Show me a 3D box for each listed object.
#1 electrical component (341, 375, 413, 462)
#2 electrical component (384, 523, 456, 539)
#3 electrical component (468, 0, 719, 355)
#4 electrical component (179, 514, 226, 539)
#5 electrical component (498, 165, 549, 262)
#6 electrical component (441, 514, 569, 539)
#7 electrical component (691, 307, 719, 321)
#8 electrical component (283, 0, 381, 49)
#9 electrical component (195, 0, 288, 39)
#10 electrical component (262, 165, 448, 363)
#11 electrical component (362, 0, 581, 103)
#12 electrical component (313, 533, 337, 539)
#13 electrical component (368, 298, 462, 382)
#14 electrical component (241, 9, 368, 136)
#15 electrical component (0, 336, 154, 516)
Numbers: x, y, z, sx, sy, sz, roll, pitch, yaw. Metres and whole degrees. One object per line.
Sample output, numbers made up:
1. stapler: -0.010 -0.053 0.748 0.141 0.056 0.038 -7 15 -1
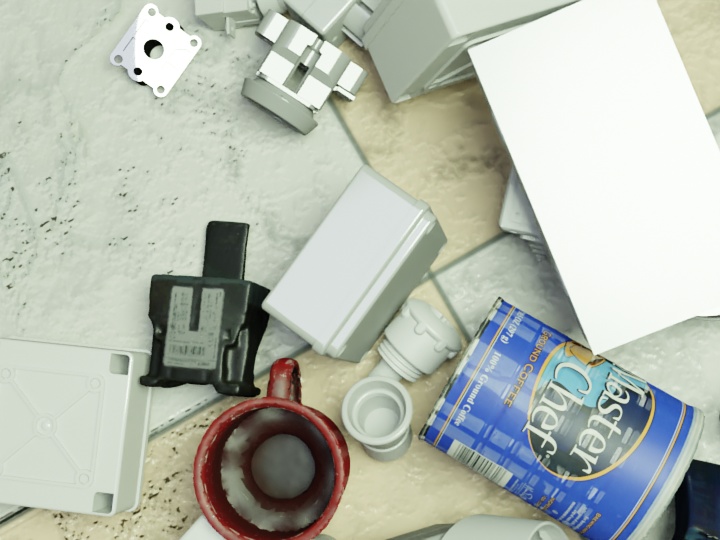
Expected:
1. electrical component: 0.014 0.098 0.687 0.044 0.065 0.044 -3 65 6
2. electrical component: 0.025 0.191 0.678 0.076 0.083 0.047 -15 81 43
3. electrical component: 0.148 -0.059 0.628 0.105 0.060 0.186 -22 88 7
4. electrical component: -0.081 0.196 0.689 0.077 0.066 0.047 42 91 9
5. electrical component: 0.126 -0.052 0.694 0.062 0.061 0.096 13 93 7
6. electrical component: 0.092 0.199 0.654 0.064 0.099 0.099 -9 83 33
7. electrical component: 0.217 -0.017 0.675 0.099 0.064 0.099 -1 85 7
8. electrical component: 0.000 -0.175 0.724 0.077 0.047 0.065 43 90 8
9. electrical component: -0.080 -0.193 0.736 0.055 0.048 0.066 -4 84 14
10. electrical component: 0.000 0.000 0.677 0.056 0.109 0.108 36 90 11
11. electrical component: 0.071 -0.159 0.667 0.109 0.109 0.056 -21 85 -22
12. electrical component: -0.029 0.190 0.693 0.040 0.046 0.040 -1 85 7
13. electrical component: 0.032 0.053 0.701 0.048 0.048 0.062 44 100 8
14. electrical component: -0.043 -0.127 0.718 0.078 0.058 0.057 32 91 -9
15. electrical component: -0.199 0.102 0.716 0.109 0.056 0.108 5 85 7
